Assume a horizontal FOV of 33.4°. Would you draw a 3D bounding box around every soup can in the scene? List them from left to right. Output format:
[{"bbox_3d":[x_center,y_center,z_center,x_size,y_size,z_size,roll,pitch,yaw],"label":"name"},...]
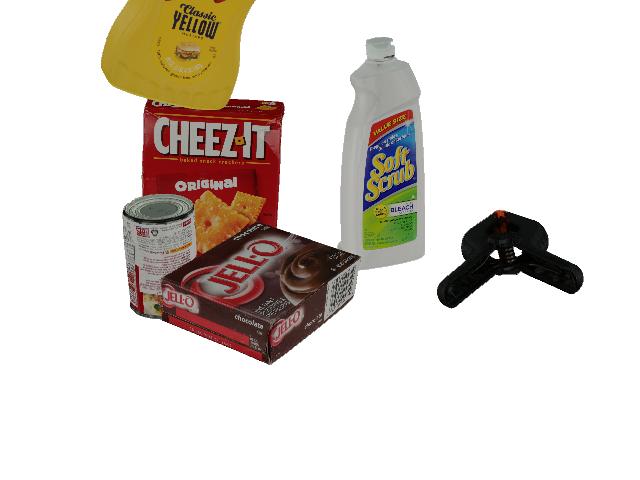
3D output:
[{"bbox_3d":[-0.151,0.014,1.014,0.068,0.102,0.068,0,24,0],"label":"soup can"}]

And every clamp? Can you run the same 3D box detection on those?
[{"bbox_3d":[0.175,0.013,0.951,0.120,0.039,0.171,1,25,16],"label":"clamp"}]

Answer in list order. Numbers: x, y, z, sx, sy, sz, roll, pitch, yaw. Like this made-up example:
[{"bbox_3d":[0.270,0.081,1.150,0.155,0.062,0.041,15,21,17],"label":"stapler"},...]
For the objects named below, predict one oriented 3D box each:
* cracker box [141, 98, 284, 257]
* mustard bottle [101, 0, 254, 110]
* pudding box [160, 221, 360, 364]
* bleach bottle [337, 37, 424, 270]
[{"bbox_3d":[-0.131,-0.061,1.287,0.164,0.214,0.072,3,22,-3],"label":"cracker box"},{"bbox_3d":[-0.083,-0.191,0.748,0.096,0.192,0.058,11,24,-26],"label":"mustard bottle"},{"bbox_3d":[-0.039,0.032,0.722,0.090,0.039,0.113,19,29,26],"label":"pudding box"},{"bbox_3d":[0.063,-0.097,1.182,0.102,0.251,0.068,-10,24,-13],"label":"bleach bottle"}]
